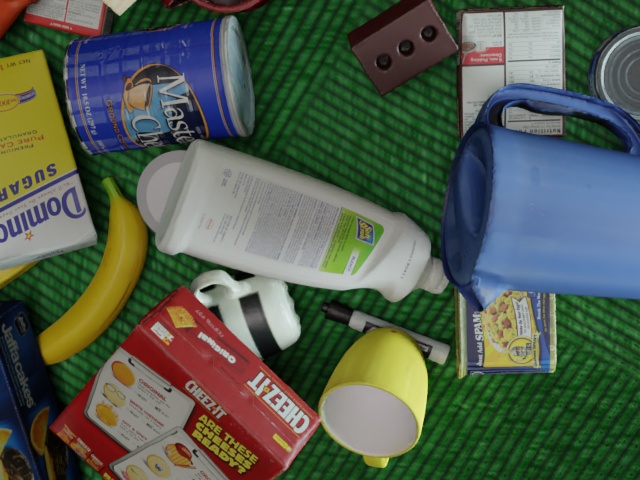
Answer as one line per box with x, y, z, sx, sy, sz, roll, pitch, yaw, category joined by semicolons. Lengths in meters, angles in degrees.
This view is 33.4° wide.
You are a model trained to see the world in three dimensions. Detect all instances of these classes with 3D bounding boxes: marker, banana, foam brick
0.058;0.082;0.964;0.121;0.020;0.020;21;100;4;marker
-0.206;0.043;0.982;0.070;0.037;0.198;31;99;23;banana
0.070;-0.168;0.904;0.078;0.051;0.053;-32;111;11;foam brick

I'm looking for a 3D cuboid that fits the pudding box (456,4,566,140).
0.163;-0.142;0.911;0.090;0.039;0.113;-1;101;4;pudding box

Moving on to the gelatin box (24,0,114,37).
-0.216;-0.228;0.945;0.073;0.030;0.089;14;99;6;gelatin box

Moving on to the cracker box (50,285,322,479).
-0.121;0.158;0.919;0.164;0.072;0.214;44;135;-1;cracker box

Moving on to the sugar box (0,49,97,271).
-0.263;-0.070;0.938;0.093;0.048;0.176;-17;84;-12;sugar box

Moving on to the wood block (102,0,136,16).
-0.126;-0.290;0.824;0.206;0.090;0.091;-43;57;6;wood block

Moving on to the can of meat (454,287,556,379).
0.160;0.068;0.932;0.084;0.057;0.102;-2;98;5;can of meat

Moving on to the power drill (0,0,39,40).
-0.296;-0.284;0.911;0.188;0.057;0.185;46;107;8;power drill

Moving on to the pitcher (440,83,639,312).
0.228;-0.024;0.864;0.242;0.145;0.149;7;123;-9;pitcher

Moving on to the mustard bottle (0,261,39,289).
-0.342;-0.039;0.971;0.096;0.058;0.191;-34;93;7;mustard bottle

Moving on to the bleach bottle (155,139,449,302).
-0.006;0.001;0.913;0.250;0.068;0.102;20;95;-17;bleach bottle

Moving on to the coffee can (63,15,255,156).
-0.135;-0.131;0.912;0.140;0.102;0.103;-7;97;7;coffee can

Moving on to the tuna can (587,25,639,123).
0.272;-0.139;0.901;0.086;0.033;0.086;1;98;6;tuna can

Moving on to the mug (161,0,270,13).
-0.083;-0.230;0.903;0.117;0.081;0.093;-32;94;9;mug
